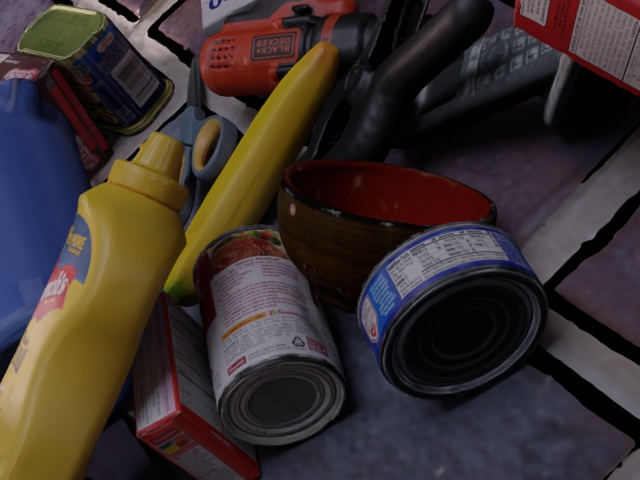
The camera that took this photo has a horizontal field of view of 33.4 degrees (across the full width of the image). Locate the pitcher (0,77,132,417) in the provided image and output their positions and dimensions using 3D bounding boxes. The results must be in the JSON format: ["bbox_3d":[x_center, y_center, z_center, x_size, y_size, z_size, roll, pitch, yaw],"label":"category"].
[{"bbox_3d":[-0.200,0.021,0.697,0.145,0.149,0.243,-27,44,-7],"label":"pitcher"}]

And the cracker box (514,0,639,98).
[{"bbox_3d":[0.217,-0.117,0.454,0.214,0.072,0.164,34,77,18],"label":"cracker box"}]

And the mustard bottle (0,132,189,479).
[{"bbox_3d":[-0.114,0.036,0.536,0.191,0.058,0.096,-66,19,-5],"label":"mustard bottle"}]

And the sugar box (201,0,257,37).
[{"bbox_3d":[-0.049,-0.226,0.847,0.093,0.048,0.176,-26,42,16],"label":"sugar box"}]

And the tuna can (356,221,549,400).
[{"bbox_3d":[0.063,0.035,0.500,0.086,0.086,0.034,-34,43,8],"label":"tuna can"}]

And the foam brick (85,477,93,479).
[{"bbox_3d":[-0.097,0.161,0.537,0.078,0.053,0.051,12,63,42],"label":"foam brick"}]

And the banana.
[{"bbox_3d":[-0.043,-0.032,0.661,0.197,0.037,0.070,-61,15,-14],"label":"banana"}]

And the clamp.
[{"bbox_3d":[0.036,-0.097,0.625,0.172,0.039,0.120,-51,22,30],"label":"clamp"}]

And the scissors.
[{"bbox_3d":[-0.081,-0.090,0.757,0.096,0.016,0.201,-37,34,41],"label":"scissors"}]

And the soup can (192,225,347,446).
[{"bbox_3d":[-0.028,0.050,0.571,0.068,0.068,0.102,-31,42,12],"label":"soup can"}]

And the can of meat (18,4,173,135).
[{"bbox_3d":[-0.178,-0.135,0.836,0.102,0.084,0.057,19,67,45],"label":"can of meat"}]

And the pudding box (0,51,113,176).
[{"bbox_3d":[-0.223,-0.100,0.833,0.039,0.090,0.114,-45,38,-23],"label":"pudding box"}]

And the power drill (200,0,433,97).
[{"bbox_3d":[0.009,-0.188,0.715,0.185,0.057,0.187,0,77,27],"label":"power drill"}]

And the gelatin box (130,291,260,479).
[{"bbox_3d":[-0.070,0.082,0.569,0.030,0.073,0.089,-31,42,12],"label":"gelatin box"}]
